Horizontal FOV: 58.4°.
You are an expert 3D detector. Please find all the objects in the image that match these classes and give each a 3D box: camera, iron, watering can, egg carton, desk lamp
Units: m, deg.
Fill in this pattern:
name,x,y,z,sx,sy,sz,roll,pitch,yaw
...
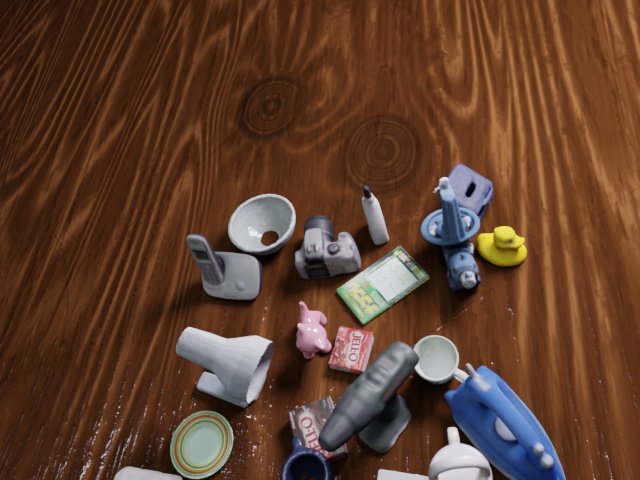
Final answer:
name,x,y,z,sx,sy,sz,roll,pitch,yaw
camera,0.012,0.005,1.293,0.143,0.101,0.137,-9,54,10
iron,0.325,0.319,0.962,0.119,0.142,0.257,-35,54,-9
watering can,0.227,0.386,0.910,0.101,0.194,0.172,-28,53,-4
egg carton,-0.328,0.489,1.073,0.150,0.069,0.107,2,57,17
desk lamp,-0.175,0.246,1.108,0.202,0.214,0.118,12,60,23

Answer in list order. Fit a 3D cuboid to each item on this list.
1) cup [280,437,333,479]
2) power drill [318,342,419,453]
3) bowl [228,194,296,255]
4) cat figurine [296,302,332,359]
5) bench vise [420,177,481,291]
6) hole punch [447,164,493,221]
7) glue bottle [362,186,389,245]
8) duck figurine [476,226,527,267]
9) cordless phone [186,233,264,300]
name,x,y,z,sx,sy,sz,roll,pitch,yaw
cup,-0.020,0.417,1.021,0.091,0.095,0.117,-23,53,-1
power drill,0.095,0.295,1.001,0.075,0.209,0.230,28,68,30
bowl,-0.130,-0.024,1.370,0.167,0.075,0.167,-7,55,11
cat figurine,-0.020,0.185,1.167,0.067,0.118,0.127,-18,53,3
bench vise,0.282,-0.014,1.156,0.121,0.220,0.207,-29,53,-5
hole punch,0.332,-0.105,1.286,0.100,0.091,0.109,20,63,27
glue bottle,0.115,-0.064,1.266,0.037,0.173,0.078,-20,53,2
duck figurine,0.380,0.003,1.200,0.104,0.086,0.077,18,63,26
cordless phone,-0.212,0.054,1.270,0.147,0.185,0.094,1,57,17
